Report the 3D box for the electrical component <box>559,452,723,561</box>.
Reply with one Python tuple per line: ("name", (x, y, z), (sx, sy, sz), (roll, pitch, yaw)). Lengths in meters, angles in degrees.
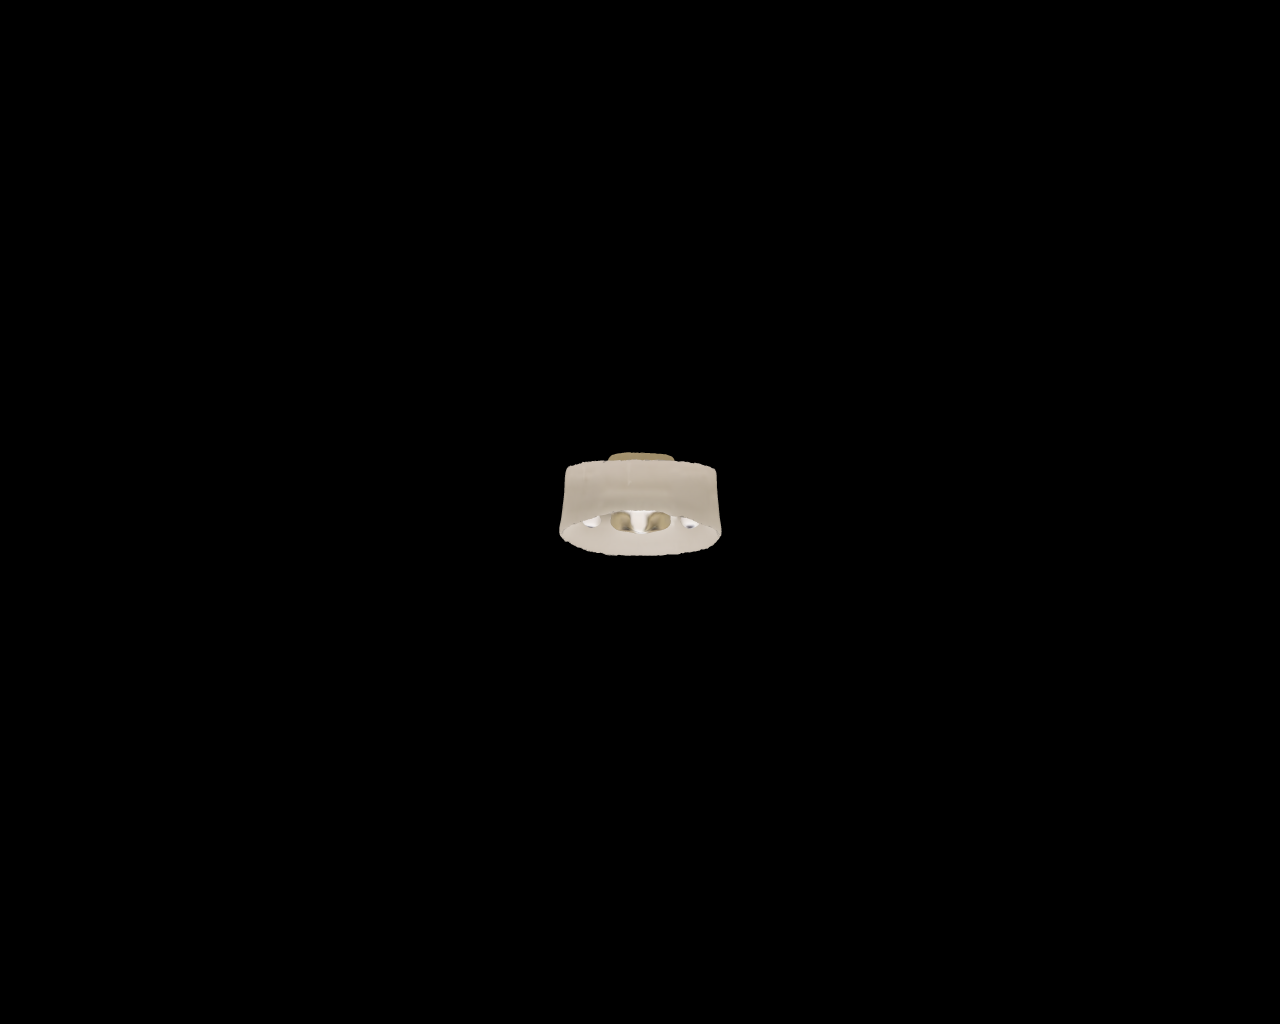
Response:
("electrical component", (0.001, -0.003, 0.650), (0.099, 0.064, 0.099), (0, -3, 0))
